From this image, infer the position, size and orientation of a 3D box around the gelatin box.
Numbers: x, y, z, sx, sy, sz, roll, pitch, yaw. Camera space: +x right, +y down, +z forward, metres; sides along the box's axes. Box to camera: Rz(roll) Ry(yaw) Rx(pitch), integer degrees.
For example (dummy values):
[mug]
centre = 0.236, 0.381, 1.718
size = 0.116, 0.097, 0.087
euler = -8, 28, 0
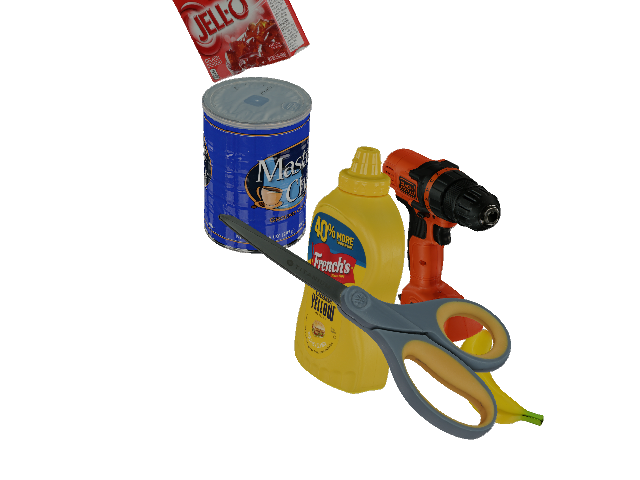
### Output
[gelatin box]
centre = -0.061, -0.164, 0.797
size = 0.089, 0.073, 0.030
euler = -8, 25, 43

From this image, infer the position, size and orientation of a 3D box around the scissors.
[scissors]
centre = 0.038, 0.033, 0.647
size = 0.096, 0.202, 0.016
euler = -39, -9, -37

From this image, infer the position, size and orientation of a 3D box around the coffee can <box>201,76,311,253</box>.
[coffee can]
centre = -0.062, -0.073, 1.032
size = 0.103, 0.140, 0.103
euler = 2, 32, -2

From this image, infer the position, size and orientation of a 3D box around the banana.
[banana]
centre = 0.194, 0.161, 1.251
size = 0.069, 0.037, 0.198
euler = 10, 25, -16

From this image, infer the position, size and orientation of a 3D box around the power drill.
[power drill]
centre = 0.131, 0.008, 1.119
size = 0.057, 0.188, 0.185
euler = -14, 26, -21

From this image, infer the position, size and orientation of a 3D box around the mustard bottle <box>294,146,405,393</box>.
[mustard bottle]
centre = 0.026, 0.019, 0.859
size = 0.058, 0.192, 0.096
euler = -4, 20, -32
